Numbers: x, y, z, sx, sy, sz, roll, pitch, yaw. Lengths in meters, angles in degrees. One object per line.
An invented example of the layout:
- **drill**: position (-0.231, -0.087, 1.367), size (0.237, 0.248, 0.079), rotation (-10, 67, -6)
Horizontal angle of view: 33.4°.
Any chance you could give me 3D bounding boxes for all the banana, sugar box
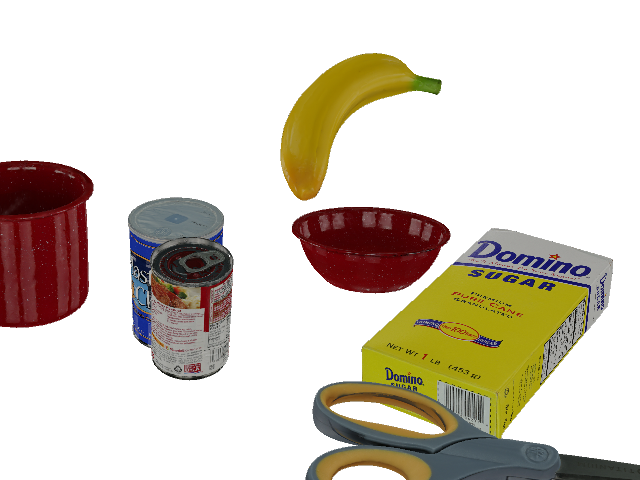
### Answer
- **banana**: position (0.017, -0.095, 0.785), size (0.070, 0.037, 0.197), rotation (25, 44, 23)
- **sugar box**: position (0.111, 0.053, 0.684), size (0.093, 0.048, 0.175), rotation (17, 37, 30)

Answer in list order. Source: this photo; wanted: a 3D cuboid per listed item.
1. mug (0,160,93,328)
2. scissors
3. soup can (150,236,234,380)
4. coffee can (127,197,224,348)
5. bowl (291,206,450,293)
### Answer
- **mug**: position (-0.201, 0.006, 0.679), size (0.117, 0.081, 0.093), rotation (-15, 31, -33)
- **scissors**: position (0.081, 0.107, 0.466), size (0.202, 0.016, 0.096), rotation (15, 32, 23)
- **soup can**: position (-0.108, 0.058, 0.893), size (0.068, 0.102, 0.068), rotation (4, 34, -3)
- **coffee can**: position (-0.158, 0.037, 1.174), size (0.103, 0.140, 0.103), rotation (2, 27, -1)
- **bowl**: position (0.051, 0.013, 1.088), size (0.162, 0.055, 0.162), rotation (1, 17, -1)
